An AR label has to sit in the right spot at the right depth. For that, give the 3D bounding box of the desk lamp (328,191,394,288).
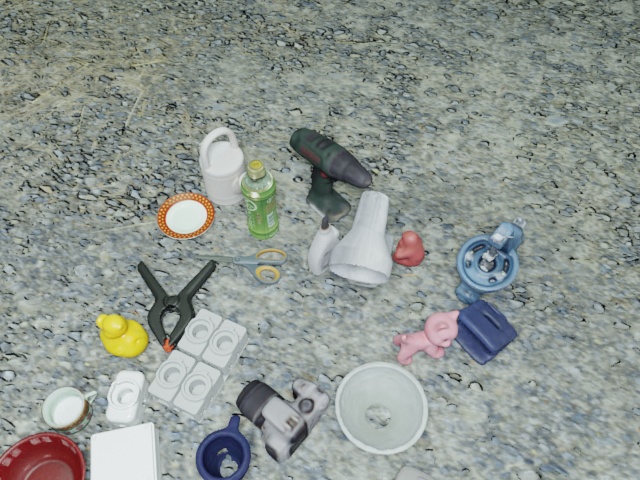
[{"bbox_3d":[0.092,0.014,1.150,0.118,0.214,0.203,11,58,7],"label":"desk lamp"}]

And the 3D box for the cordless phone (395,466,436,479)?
[{"bbox_3d":[0.189,0.415,0.912,0.147,0.185,0.094,24,60,14],"label":"cordless phone"}]

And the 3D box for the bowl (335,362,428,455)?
[{"bbox_3d":[0.109,0.312,1.042,0.167,0.075,0.167,1,57,-1],"label":"bowl"}]

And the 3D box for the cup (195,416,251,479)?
[{"bbox_3d":[-0.158,0.370,0.989,0.091,0.095,0.118,10,58,6],"label":"cup"}]

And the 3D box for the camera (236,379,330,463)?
[{"bbox_3d":[-0.073,0.300,1.031,0.136,0.101,0.143,34,63,19],"label":"camera"}]

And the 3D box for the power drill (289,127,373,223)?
[{"bbox_3d":[0.024,-0.136,1.248,0.076,0.208,0.229,-37,65,-22],"label":"power drill"}]

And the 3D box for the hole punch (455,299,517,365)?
[{"bbox_3d":[0.324,0.171,1.127,0.101,0.091,0.108,-33,64,-20],"label":"hole punch"}]

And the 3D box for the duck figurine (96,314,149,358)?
[{"bbox_3d":[-0.388,0.178,1.112,0.104,0.086,0.077,24,60,14],"label":"duck figurine"}]

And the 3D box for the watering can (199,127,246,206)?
[{"bbox_3d":[-0.211,-0.169,1.274,0.172,0.194,0.101,22,60,13],"label":"watering can"}]

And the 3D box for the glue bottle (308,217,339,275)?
[{"bbox_3d":[0.011,0.004,1.179,0.078,0.173,0.037,-36,64,-21],"label":"glue bottle"}]

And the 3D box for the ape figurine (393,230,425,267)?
[{"bbox_3d":[0.191,0.012,1.226,0.078,0.092,0.076,-32,63,-19],"label":"ape figurine"}]

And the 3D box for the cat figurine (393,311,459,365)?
[{"bbox_3d":[0.210,0.182,1.102,0.128,0.118,0.067,-12,58,-8],"label":"cat figurine"}]

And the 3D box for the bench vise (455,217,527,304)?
[{"bbox_3d":[0.351,0.008,1.155,0.121,0.220,0.207,19,59,11],"label":"bench vise"}]
